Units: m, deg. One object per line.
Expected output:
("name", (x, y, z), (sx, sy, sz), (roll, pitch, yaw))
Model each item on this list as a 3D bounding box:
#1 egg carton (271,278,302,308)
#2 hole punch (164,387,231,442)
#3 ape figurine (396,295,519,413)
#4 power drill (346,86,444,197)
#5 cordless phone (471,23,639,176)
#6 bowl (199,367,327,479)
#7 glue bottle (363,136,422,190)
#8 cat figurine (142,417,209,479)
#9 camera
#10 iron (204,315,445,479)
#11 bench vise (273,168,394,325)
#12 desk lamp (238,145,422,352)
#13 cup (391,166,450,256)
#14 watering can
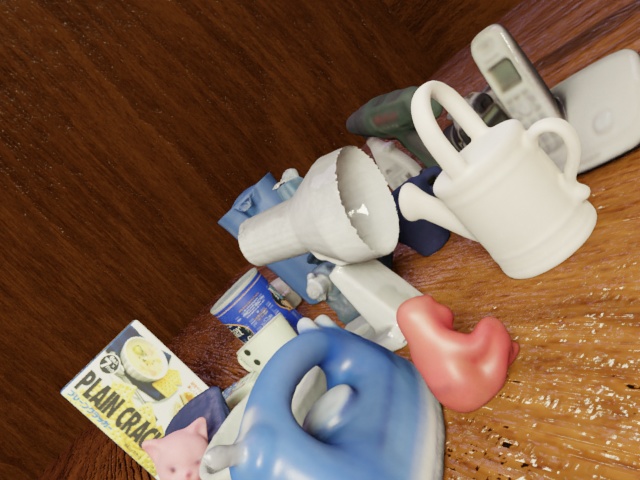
("egg carton", (-0.106, 0.141, 1.201), (0.150, 0.069, 0.107), (-35, 12, 46))
("hole punch", (-0.145, 0.256, 0.727), (0.108, 0.091, 0.101), (-43, 8, 6))
("ape figurine", (0.096, 0.079, 0.438), (0.076, 0.092, 0.077), (-48, 9, -28))
("power drill", (0.154, -0.159, 0.954), (0.076, 0.208, 0.229), (-47, 9, -20))
("cordless phone", (0.245, -0.159, 0.588), (0.094, 0.185, 0.147), (-49, 10, -30))
("bowl", (-0.037, 0.193, 0.574), (0.167, 0.075, 0.167), (-43, 8, 8))
("glue bottle", (0.142, -0.166, 1.175), (0.078, 0.173, 0.037), (-35, 12, 46))
("cat figurine", (-0.162, 0.269, 0.648), (0.128, 0.118, 0.067), (-43, 8, 10))
("camera", (0.270, -0.204, 0.996), (0.143, 0.101, 0.136), (-47, 9, -23))
("iron", (0.008, 0.129, 0.439), (0.118, 0.141, 0.258), (-40, 9, 26))
("bench vise", (0.016, -0.005, 0.805), (0.121, 0.220, 0.207), (-42, 8, 13))
("desk lamp", (0.021, 0.027, 0.639), (0.203, 0.213, 0.118), (-38, 10, 35))
("cup", (0.142, -0.035, 0.786), (0.118, 0.095, 0.091), (-43, 8, 5))
("watering can", (0.148, -0.061, 0.533), (0.172, 0.194, 0.101), (-40, 9, 23))
